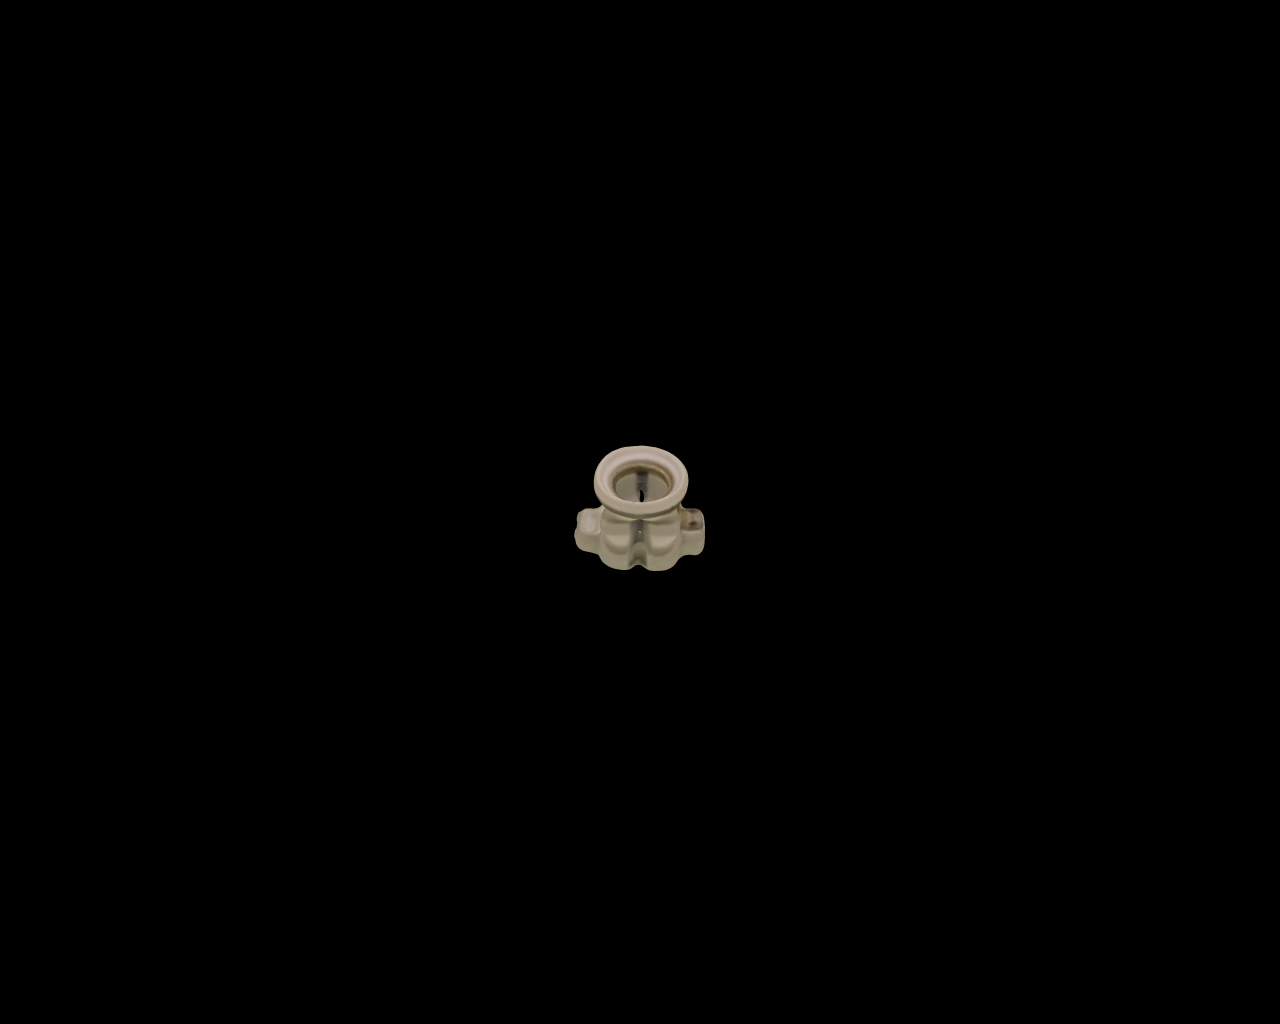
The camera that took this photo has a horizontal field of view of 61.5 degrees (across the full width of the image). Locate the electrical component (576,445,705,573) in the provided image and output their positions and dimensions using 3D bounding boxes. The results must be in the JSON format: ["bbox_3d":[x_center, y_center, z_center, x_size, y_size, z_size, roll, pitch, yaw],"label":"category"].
[{"bbox_3d":[0.001,-0.003,0.650,0.078,0.056,0.058,2,43,2],"label":"electrical component"}]
